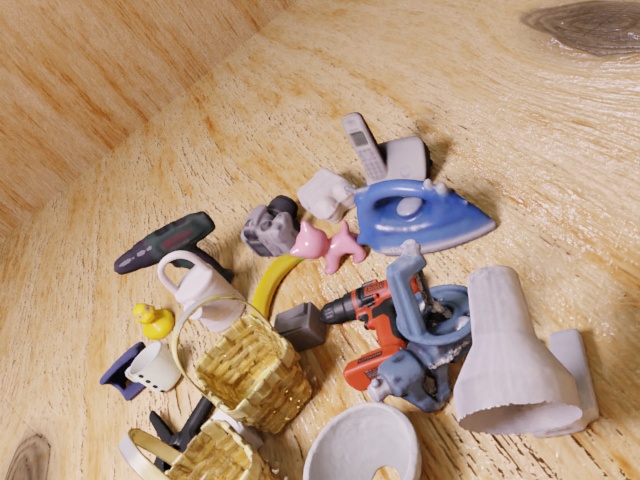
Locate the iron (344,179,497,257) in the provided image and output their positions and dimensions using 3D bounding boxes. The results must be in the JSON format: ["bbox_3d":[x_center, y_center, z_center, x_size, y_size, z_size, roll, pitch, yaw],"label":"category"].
[{"bbox_3d":[0.165,-0.059,1.006,0.257,0.142,0.119,-6,46,41],"label":"iron"}]

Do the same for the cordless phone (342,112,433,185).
[{"bbox_3d":[0.132,-0.184,1.147,0.147,0.186,0.094,-9,44,38],"label":"cordless phone"}]

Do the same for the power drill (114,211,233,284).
[{"bbox_3d":[-0.305,0.051,1.277,0.229,0.209,0.075,-41,33,-2],"label":"power drill"}]

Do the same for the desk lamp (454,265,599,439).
[{"bbox_3d":[0.226,0.141,0.640,0.117,0.214,0.203,-20,38,27],"label":"desk lamp"}]

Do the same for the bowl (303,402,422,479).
[{"bbox_3d":[0.065,0.301,0.737,0.167,0.075,0.167,-26,35,20],"label":"bowl"}]

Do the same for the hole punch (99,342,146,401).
[{"bbox_3d":[-0.415,0.272,1.230,0.109,0.091,0.100,-43,33,-5],"label":"hole punch"}]

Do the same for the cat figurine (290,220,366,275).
[{"bbox_3d":[0.010,0.004,1.106,0.127,0.118,0.067,-26,35,19],"label":"cat figurine"}]

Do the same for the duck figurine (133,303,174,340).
[{"bbox_3d":[-0.396,0.178,1.329,0.077,0.086,0.104,-49,34,-15],"label":"duck figurine"}]

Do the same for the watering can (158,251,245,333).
[{"bbox_3d":[-0.247,0.100,1.175,0.101,0.195,0.172,-45,33,-8],"label":"watering can"}]

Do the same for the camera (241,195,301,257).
[{"bbox_3d":[-0.098,-0.042,1.283,0.142,0.101,0.137,-3,48,43],"label":"camera"}]

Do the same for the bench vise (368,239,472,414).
[{"bbox_3d":[0.136,0.117,0.753,0.121,0.220,0.208,3,52,46],"label":"bench vise"}]

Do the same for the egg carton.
[{"bbox_3d":[0.015,-0.098,1.267,0.107,0.070,0.150,-44,33,-6],"label":"egg carton"}]
